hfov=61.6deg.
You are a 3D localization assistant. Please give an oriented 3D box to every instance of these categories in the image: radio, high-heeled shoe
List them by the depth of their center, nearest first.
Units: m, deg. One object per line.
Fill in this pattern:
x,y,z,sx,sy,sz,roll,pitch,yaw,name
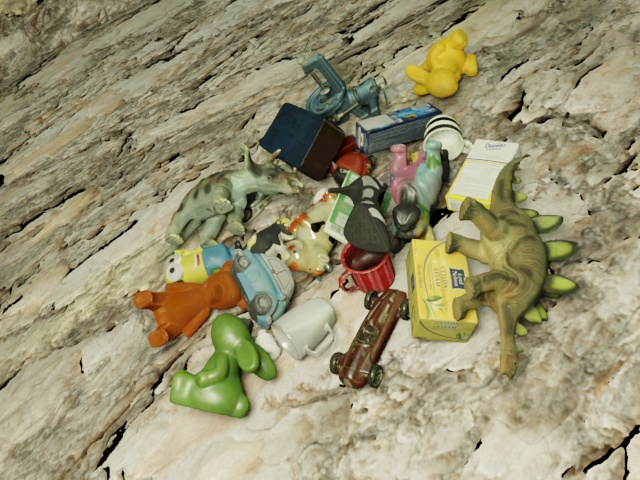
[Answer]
0.112,-0.048,1.013,0.145,0.086,0.249,-1,36,-28,high-heeled shoe
-0.045,-0.234,1.257,0.131,0.073,0.230,-59,38,5,radio

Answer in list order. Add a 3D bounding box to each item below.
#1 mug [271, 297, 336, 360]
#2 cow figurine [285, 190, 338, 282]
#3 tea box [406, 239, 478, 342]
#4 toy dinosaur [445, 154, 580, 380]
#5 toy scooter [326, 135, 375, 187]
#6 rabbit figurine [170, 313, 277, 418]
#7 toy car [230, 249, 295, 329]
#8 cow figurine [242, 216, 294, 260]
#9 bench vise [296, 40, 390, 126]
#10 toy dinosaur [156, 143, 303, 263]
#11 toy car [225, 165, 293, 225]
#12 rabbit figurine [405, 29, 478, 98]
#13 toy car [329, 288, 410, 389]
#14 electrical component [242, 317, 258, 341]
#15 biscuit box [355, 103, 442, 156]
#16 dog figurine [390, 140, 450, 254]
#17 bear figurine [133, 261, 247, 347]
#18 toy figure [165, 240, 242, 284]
-0.016,0.157,0.968,0.107,0.080,0.110,-39,40,-24,mug
-0.002,-0.003,1.090,0.127,0.085,0.195,44,53,2,cow figurine
0.203,0.084,0.920,0.098,0.068,0.170,3,48,-2,tea box
0.316,0.008,0.897,0.199,0.105,0.471,13,56,-6,toy dinosaur
0.064,-0.185,1.240,0.135,0.075,0.184,-44,43,-15,toy scooter
-0.164,0.211,0.930,0.159,0.121,0.170,3,72,27,rabbit figurine
-0.103,0.084,1.033,0.103,0.109,0.161,-23,78,-19,toy car
-0.102,0.002,1.132,0.068,0.098,0.167,15,58,41,cow figurine
0.040,-0.371,1.315,0.224,0.240,0.129,-18,47,32,bench vise
-0.236,-0.087,1.204,0.405,0.131,0.192,-20,44,32,toy dinosaur
-0.146,-0.107,1.279,0.202,0.056,0.074,-39,52,-10,toy car
0.292,-0.410,1.304,0.163,0.121,0.173,-7,49,25,rabbit figurine
0.092,0.163,0.933,0.089,0.053,0.202,12,57,35,toy car
-0.156,0.181,1.049,0.094,0.021,0.063,-3,49,23,electrical component
0.179,-0.253,1.215,0.203,0.062,0.059,-19,44,-20,biscuit box
0.195,-0.079,1.073,0.109,0.191,0.219,3,86,23,dog figurine
-0.246,0.123,1.073,0.196,0.132,0.120,-22,84,11,bear figurine
-0.247,0.061,1.158,0.180,0.089,0.082,-16,28,-2,toy figure
